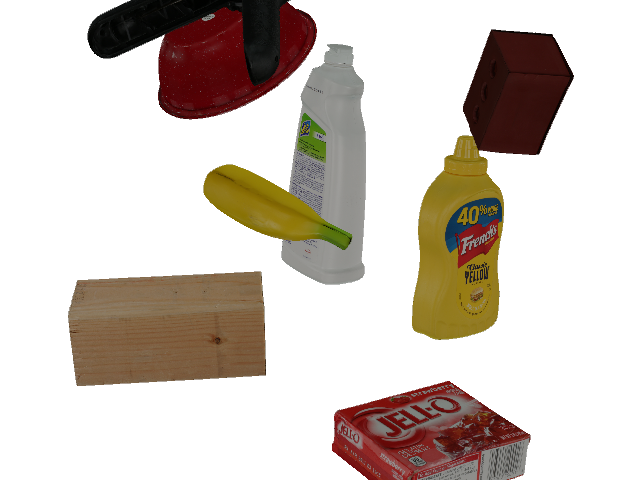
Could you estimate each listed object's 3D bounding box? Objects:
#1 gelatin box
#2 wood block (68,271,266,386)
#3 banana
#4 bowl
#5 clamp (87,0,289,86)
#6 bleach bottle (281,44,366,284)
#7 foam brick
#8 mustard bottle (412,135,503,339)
[{"bbox_3d":[0.063,0.115,0.611,0.089,0.030,0.073,-8,24,-33],"label":"gelatin box"},{"bbox_3d":[-0.165,0.097,1.178,0.206,0.091,0.090,-2,25,-4],"label":"wood block"},{"bbox_3d":[-0.052,-0.028,0.800,0.069,0.037,0.198,37,-5,-31],"label":"banana"},{"bbox_3d":[-0.088,-0.182,0.965,0.162,0.162,0.055,0,-44,34],"label":"bowl"},{"bbox_3d":[-0.039,-0.146,0.618,0.120,0.039,0.171,26,57,27],"label":"clamp"},{"bbox_3d":[0.013,-0.085,1.167,0.067,0.251,0.103,-9,24,-38],"label":"bleach bottle"},{"bbox_3d":[0.145,-0.110,0.794,0.051,0.053,0.078,0,-44,-14],"label":"foam brick"},{"bbox_3d":[0.136,-0.005,1.029,0.096,0.192,0.058,-10,19,-36],"label":"mustard bottle"}]
